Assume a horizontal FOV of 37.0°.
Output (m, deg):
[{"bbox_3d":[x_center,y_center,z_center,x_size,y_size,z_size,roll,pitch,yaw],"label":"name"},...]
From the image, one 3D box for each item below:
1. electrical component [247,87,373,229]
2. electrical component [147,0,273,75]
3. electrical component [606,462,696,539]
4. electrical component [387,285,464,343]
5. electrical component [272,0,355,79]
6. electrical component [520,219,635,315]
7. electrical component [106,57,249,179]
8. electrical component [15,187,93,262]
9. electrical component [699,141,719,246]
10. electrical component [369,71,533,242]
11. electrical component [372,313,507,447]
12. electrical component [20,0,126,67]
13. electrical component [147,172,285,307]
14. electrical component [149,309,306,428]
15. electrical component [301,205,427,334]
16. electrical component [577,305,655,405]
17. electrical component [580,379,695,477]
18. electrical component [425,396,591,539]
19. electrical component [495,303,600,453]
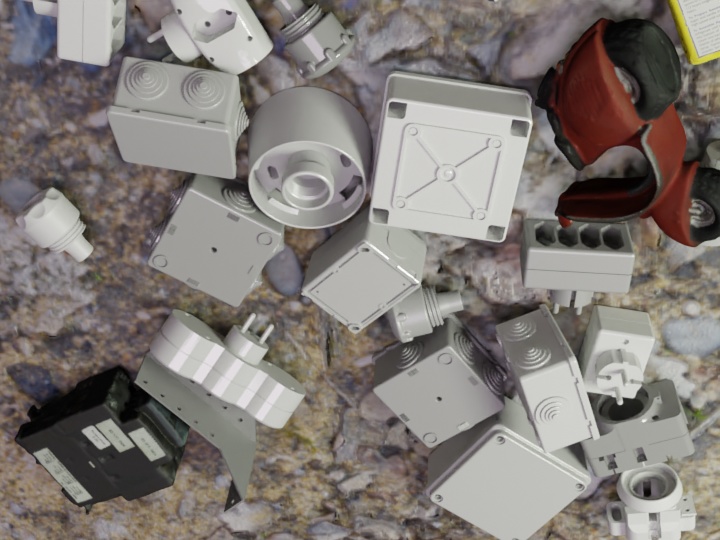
[{"bbox_3d":[-0.040,-0.082,0.830,0.099,0.064,0.099,1,137,1],"label":"electrical component"},{"bbox_3d":[-0.116,-0.175,0.774,0.079,0.043,0.077,-24,118,19],"label":"electrical component"},{"bbox_3d":[0.266,0.212,0.986,0.078,0.058,0.057,-6,125,9],"label":"electrical component"},{"bbox_3d":[0.054,0.032,0.895,0.062,0.048,0.048,-14,121,5],"label":"electrical component"},{"bbox_3d":[-0.037,-0.172,0.770,0.048,0.048,0.062,-31,109,23],"label":"electrical component"},{"bbox_3d":[0.171,0.004,0.864,0.083,0.047,0.075,3,123,3],"label":"electrical component"},{"bbox_3d":[-0.132,-0.112,0.791,0.100,0.048,0.099,9,162,-1],"label":"electrical component"},{"bbox_3d":[-0.246,-0.034,0.878,0.043,0.043,0.062,-30,117,22],"label":"electrical component"},{"bbox_3d":[0.269,-0.063,0.813,0.043,0.043,0.081,8,123,0],"label":"electrical component"},{"bbox_3d":[0.066,-0.085,0.809,0.109,0.056,0.108,8,123,-1],"label":"electrical component"},{"bbox_3d":[0.069,0.097,0.933,0.100,0.048,0.099,-33,115,23],"label":"electrical component"},{"bbox_3d":[-0.209,-0.197,0.765,0.076,0.047,0.083,10,123,-1],"label":"electrical component"},{"bbox_3d":[-0.115,-0.028,0.869,0.100,0.048,0.099,27,120,-13],"label":"electrical component"},{"bbox_3d":[-0.104,0.072,0.931,0.138,0.052,0.073,33,96,-16],"label":"electrical component"},{"bbox_3d":[0.000,0.000,0.872,0.062,0.061,0.096,38,127,-20],"label":"electrical component"},{"bbox_3d":[0.213,0.079,0.891,0.047,0.076,0.065,9,123,0],"label":"electrical component"},{"bbox_3d":[0.238,0.136,0.942,0.089,0.050,0.055,-18,120,17],"label":"electrical component"},{"bbox_3d":[0.133,0.183,0.978,0.109,0.056,0.108,32,120,-15],"label":"electrical component"},{"bbox_3d":[0.153,0.091,0.893,0.048,0.099,0.099,-21,120,3],"label":"electrical component"}]
